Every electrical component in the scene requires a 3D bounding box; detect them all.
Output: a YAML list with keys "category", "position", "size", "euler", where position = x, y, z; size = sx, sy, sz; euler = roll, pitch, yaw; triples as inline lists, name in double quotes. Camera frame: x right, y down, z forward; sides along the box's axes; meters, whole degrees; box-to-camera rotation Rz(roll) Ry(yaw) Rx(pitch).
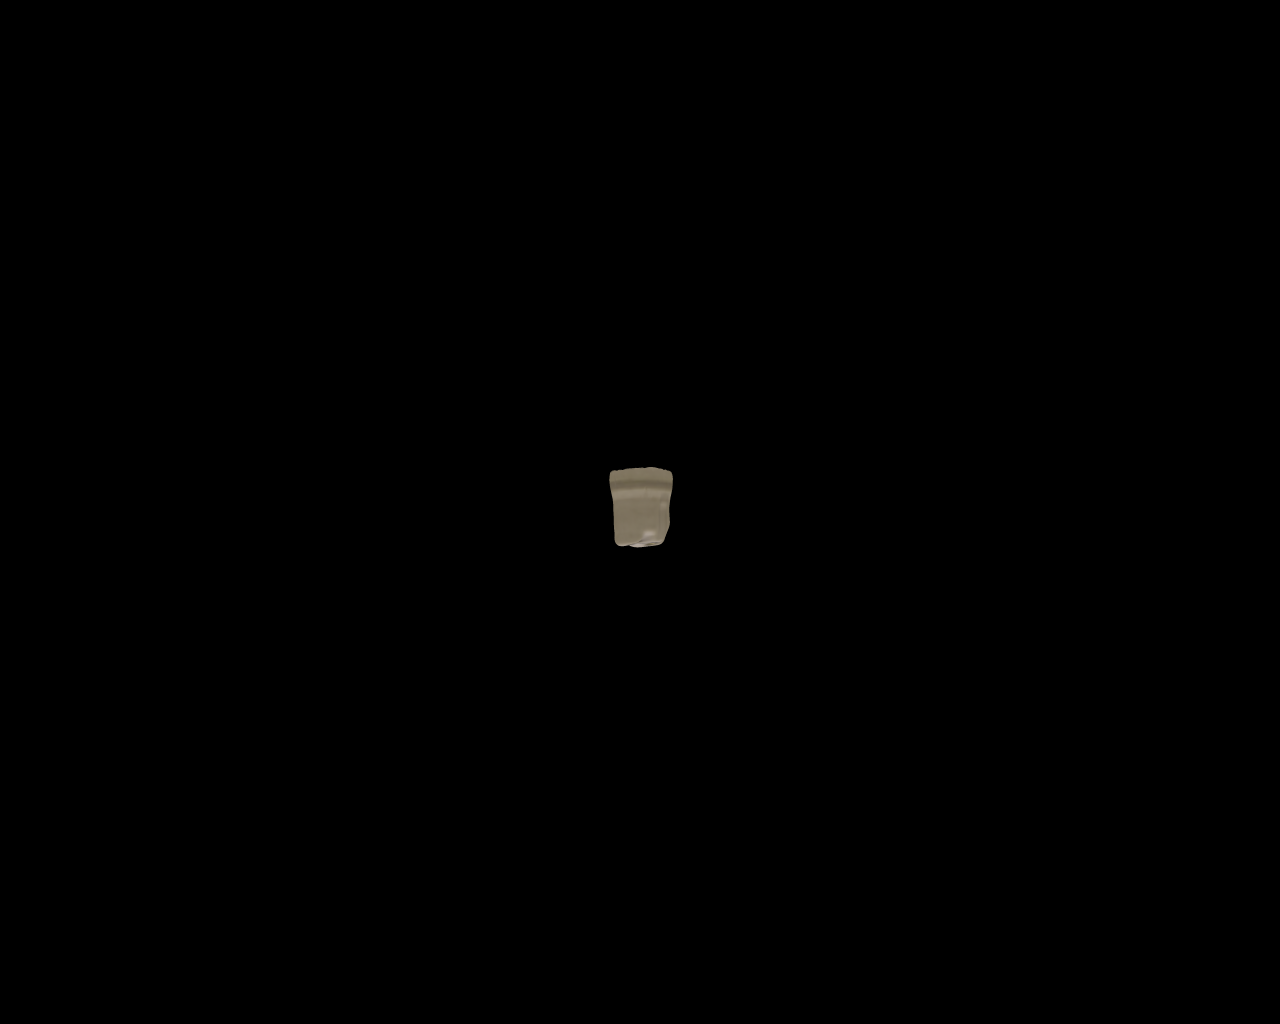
- category: "electrical component"
  position: [0.001, -0.003, 0.650]
  size: [0.040, 0.046, 0.040]
  euler: [0, -5, 0]
